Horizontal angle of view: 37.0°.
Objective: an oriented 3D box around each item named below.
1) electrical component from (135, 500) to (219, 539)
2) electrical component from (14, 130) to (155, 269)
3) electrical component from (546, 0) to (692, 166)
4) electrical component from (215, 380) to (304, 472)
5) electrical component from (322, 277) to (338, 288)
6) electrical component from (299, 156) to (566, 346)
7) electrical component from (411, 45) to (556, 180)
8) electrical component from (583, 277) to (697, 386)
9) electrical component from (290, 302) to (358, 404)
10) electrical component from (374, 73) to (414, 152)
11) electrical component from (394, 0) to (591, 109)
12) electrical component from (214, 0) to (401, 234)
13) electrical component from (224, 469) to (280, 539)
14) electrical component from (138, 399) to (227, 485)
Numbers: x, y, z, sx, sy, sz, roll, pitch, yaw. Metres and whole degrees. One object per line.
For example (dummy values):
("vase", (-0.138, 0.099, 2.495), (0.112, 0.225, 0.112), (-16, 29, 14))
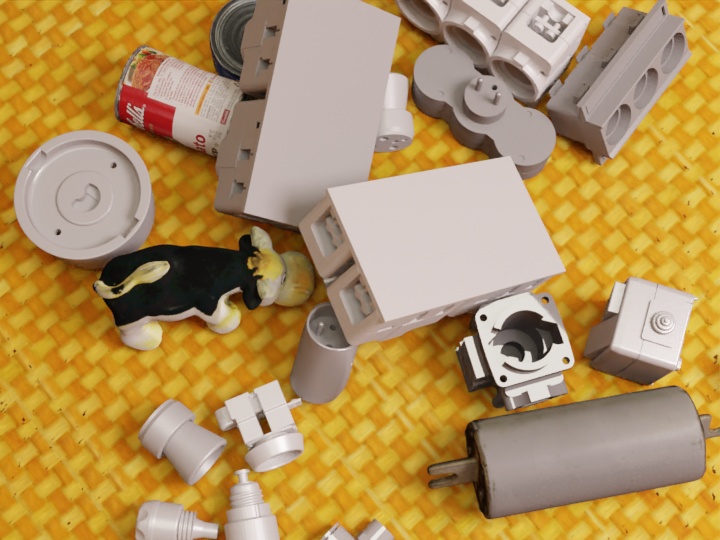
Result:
("electrical component", (-0.139, 0.196, 0.825), (0.061, 0.035, 0.035), (8, 75, -1))
("electrical component", (-0.219, -0.052, 0.876), (0.108, 0.060, 0.108), (0, 75, -1))
("electrical component", (0.217, -0.161, 0.906), (0.063, 0.078, 0.121), (29, 75, 37))
("electrical component", (-0.073, 0.124, 0.840), (0.066, 0.048, 0.055), (-22, 69, -6))
("electrical component", (0.000, 0.000, 0.875), (0.062, 0.048, 0.048), (-20, 76, 1))
("electrical component", (0.056, -0.016, 0.833), (0.186, 0.060, 0.105), (-13, 73, -36))
("electrical component", (0.103, -0.137, 0.897), (0.138, 0.073, 0.052), (40, 78, 9))
("electrical component", (0.217, 0.046, 0.837), (0.061, 0.096, 0.061), (17, 76, 5))
("electrical component", (-0.024, 0.052, 0.845), (0.043, 0.077, 0.079), (15, 49, -4))
("electrical component", (0.022, -0.133, 0.909), (0.045, 0.045, 0.055), (-5, 75, -2))
("electrical component", (0.107, -0.212, 0.908), (0.150, 0.089, 0.061), (38, 78, 9))
("electrical component", (-0.044, -0.126, 0.861), (0.105, 0.060, 0.186), (14, 86, -36))
("electrical component", (-0.084, 0.192, 0.823), (0.040, 0.040, 0.078), (-10, 75, -3))
("electrical component", (-0.138, 0.133, 0.836), (0.055, 0.045, 0.045), (38, 78, 9))
